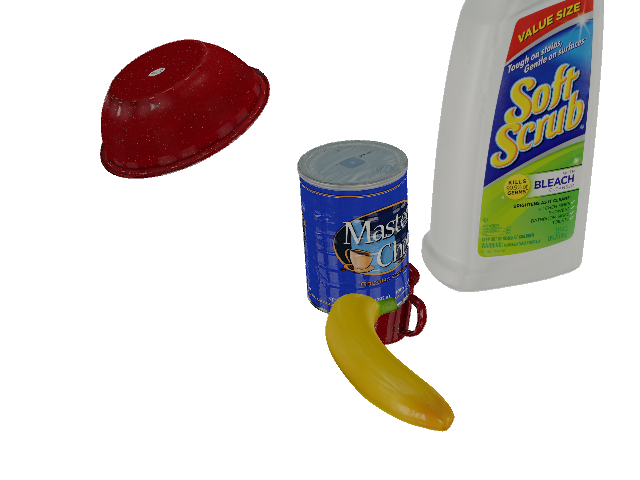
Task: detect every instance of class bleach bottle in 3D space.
[{"bbox_3d":[0.114,-0.096,0.626,0.102,0.251,0.068,-9,29,-14],"label":"bleach bottle"}]

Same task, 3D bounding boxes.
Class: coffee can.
[{"bbox_3d":[0.033,-0.012,1.018,0.103,0.140,0.103,-3,28,1],"label":"coffee can"}]

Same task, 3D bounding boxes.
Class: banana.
[{"bbox_3d":[0.042,0.081,0.788,0.069,0.037,0.198,-5,24,-6],"label":"banana"}]

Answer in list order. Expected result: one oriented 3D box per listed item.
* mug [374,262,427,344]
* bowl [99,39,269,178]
[{"bbox_3d":[0.080,0.077,1.293,0.117,0.081,0.093,24,33,33],"label":"mug"},{"bbox_3d":[-0.127,-0.123,0.911,0.162,0.055,0.162,-17,36,13],"label":"bowl"}]
